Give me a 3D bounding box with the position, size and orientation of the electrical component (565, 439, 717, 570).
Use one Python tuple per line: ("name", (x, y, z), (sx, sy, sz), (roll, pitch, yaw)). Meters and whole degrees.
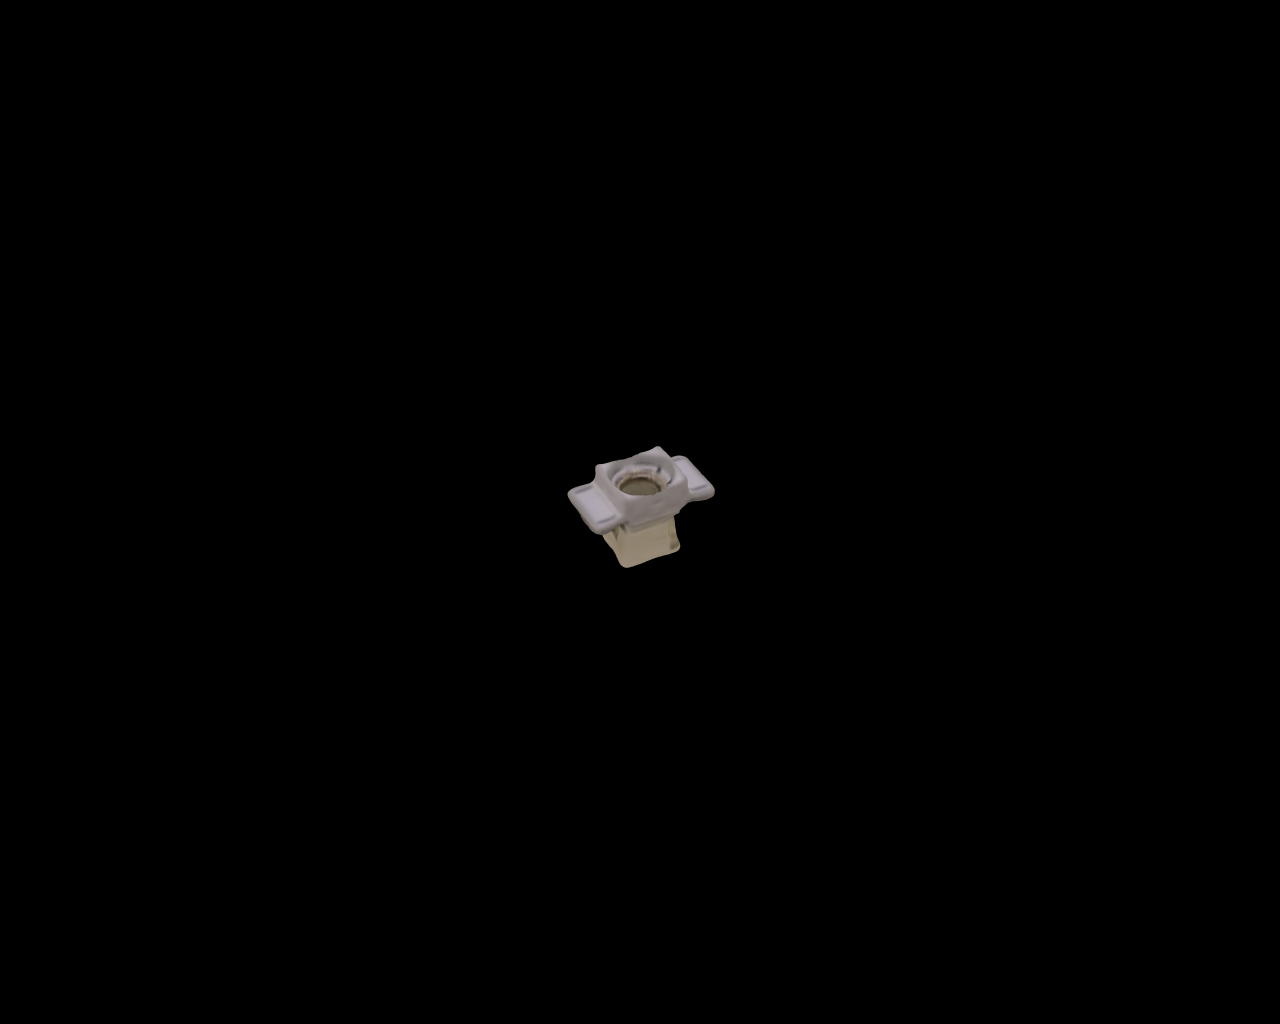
("electrical component", (0.001, -0.003, 0.650), (0.081, 0.063, 0.042), (-18, 44, -19))
